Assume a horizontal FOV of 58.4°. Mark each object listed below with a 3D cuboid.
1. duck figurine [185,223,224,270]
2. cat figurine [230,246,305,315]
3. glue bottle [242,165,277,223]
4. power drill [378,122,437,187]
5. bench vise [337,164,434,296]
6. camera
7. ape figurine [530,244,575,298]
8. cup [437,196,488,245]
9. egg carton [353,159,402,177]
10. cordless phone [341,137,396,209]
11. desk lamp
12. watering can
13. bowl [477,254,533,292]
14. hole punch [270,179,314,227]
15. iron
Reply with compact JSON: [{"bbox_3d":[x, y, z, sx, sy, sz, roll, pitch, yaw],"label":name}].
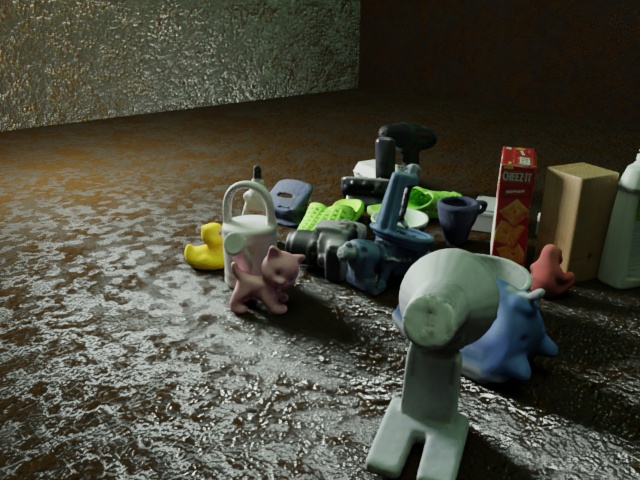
[{"bbox_3d":[-0.217,0.008,1.135,0.104,0.086,0.077,-2,22,-6],"label":"duck figurine"},{"bbox_3d":[-0.089,0.060,0.964,0.128,0.118,0.067,0,22,0],"label":"cat figurine"},{"bbox_3d":[-0.133,-0.076,1.227,0.078,0.173,0.037,4,22,9],"label":"glue bottle"},{"bbox_3d":[0.229,-0.213,1.526,0.075,0.208,0.230,18,28,37],"label":"power drill"},{"bbox_3d":[0.130,-0.018,1.022,0.121,0.220,0.208,15,26,33],"label":"bench vise"},{"bbox_3d":[0.010,0.004,1.127,0.136,0.101,0.143,8,23,19],"label":"camera"},{"bbox_3d":[0.411,0.052,1.021,0.076,0.092,0.077,-13,25,-30],"label":"ape figurine"},{"bbox_3d":[0.310,-0.042,1.250,0.118,0.095,0.091,-8,23,-19],"label":"cup"},{"bbox_3d":[0.169,-0.186,1.645,0.107,0.069,0.149,-11,24,-26],"label":"egg carton"},{"bbox_3d":[0.127,-0.174,1.458,0.147,0.185,0.094,4,22,11],"label":"cordless phone"},{"bbox_3d":[0.133,0.132,0.655,0.117,0.214,0.203,8,23,19],"label":"desk lamp"},{"bbox_3d":[-0.126,-0.009,1.034,0.101,0.194,0.172,-5,22,-11],"label":"watering can"},{"bbox_3d":[0.265,0.086,0.958,0.167,0.075,0.167,0,22,0],"label":"bowl"},{"bbox_3d":[-0.075,-0.090,1.375,0.108,0.091,0.101,12,25,28],"label":"hole punch"},{"bbox_3d":[0.208,0.100,0.834,0.257,0.141,0.119,20,30,41],"label":"iron"}]
